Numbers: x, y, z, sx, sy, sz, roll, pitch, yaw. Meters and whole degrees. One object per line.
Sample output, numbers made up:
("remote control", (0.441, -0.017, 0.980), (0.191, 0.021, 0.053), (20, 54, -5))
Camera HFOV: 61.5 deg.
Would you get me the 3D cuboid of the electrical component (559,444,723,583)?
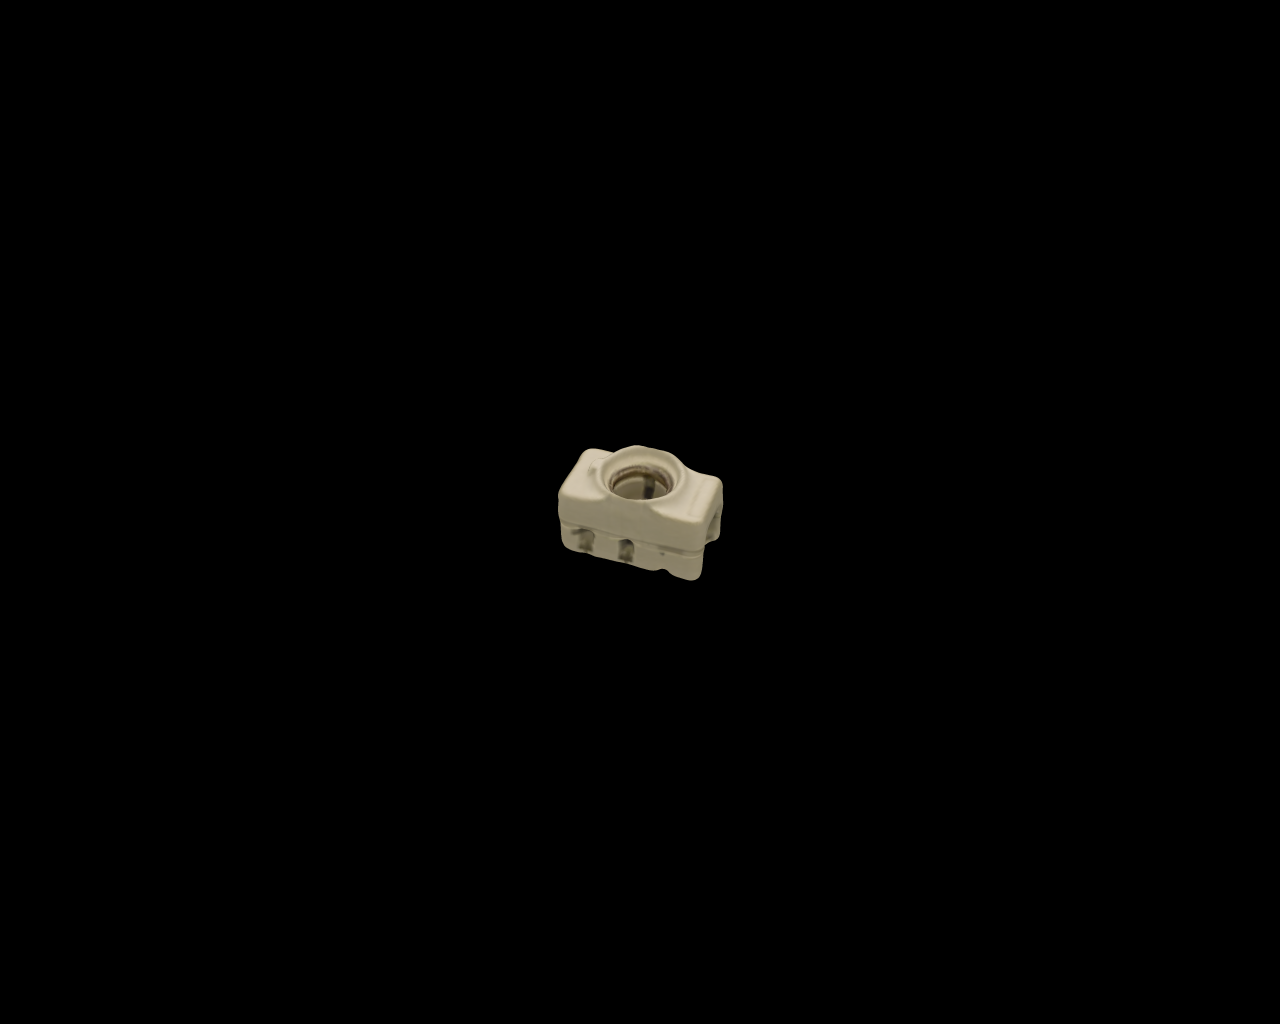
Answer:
("electrical component", (0.001, -0.003, 0.650), (0.089, 0.055, 0.050), (14, 44, 15))
